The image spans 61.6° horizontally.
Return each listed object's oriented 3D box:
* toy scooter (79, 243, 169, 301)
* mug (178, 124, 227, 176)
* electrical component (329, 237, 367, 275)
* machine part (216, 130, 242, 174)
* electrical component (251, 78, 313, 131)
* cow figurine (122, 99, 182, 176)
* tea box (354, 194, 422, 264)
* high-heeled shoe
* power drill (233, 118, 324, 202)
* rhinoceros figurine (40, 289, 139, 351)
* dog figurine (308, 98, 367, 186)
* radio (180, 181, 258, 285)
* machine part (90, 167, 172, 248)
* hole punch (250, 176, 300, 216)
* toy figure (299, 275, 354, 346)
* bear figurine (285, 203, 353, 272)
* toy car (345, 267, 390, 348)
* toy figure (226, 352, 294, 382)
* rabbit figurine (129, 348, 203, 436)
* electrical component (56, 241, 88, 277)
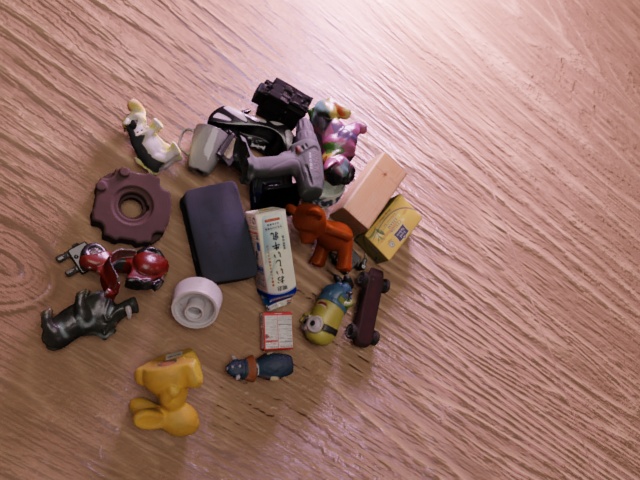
[{"bbox_3d":[-0.396,0.071,1.102,0.184,0.075,0.135,9,35,-33],"label":"toy scooter"},{"bbox_3d":[-0.278,-0.211,1.253,0.109,0.081,0.107,18,78,-13],"label":"mug"},{"bbox_3d":[0.073,0.042,1.376,0.078,0.045,0.102,-39,95,-28],"label":"electrical component"},{"bbox_3d":[-0.189,-0.190,1.276,0.138,0.039,0.084,43,60,-47],"label":"machine part"},{"bbox_3d":[-0.101,-0.340,1.340,0.134,0.115,0.058,25,66,-15],"label":"electrical component"},{"bbox_3d":[-0.396,-0.229,1.209,0.098,0.068,0.167,-40,95,-13],"label":"cow figurine"},{"bbox_3d":[0.182,-0.030,1.429,0.098,0.068,0.169,44,64,-9],"label":"tea box"},{"bbox_3d":[-0.151,-0.238,1.300,0.249,0.086,0.145,43,43,9],"label":"high-heeled shoe"},{"bbox_3d":[-0.092,-0.192,1.234,0.207,0.086,0.232,1,60,-31],"label":"power drill"},{"bbox_3d":[-0.467,0.155,1.088,0.190,0.073,0.112,-23,88,-27],"label":"rhinoceros figurine"},{"bbox_3d":[0.022,-0.233,1.347,0.191,0.108,0.219,39,49,-10],"label":"dog figurine"},{"bbox_3d":[-0.234,-0.011,1.233,0.131,0.073,0.229,-12,83,-25],"label":"radio"},{"bbox_3d":[-0.411,-0.070,1.173,0.179,0.056,0.179,5,78,-24],"label":"machine part"},{"bbox_3d":[-0.111,-0.118,1.298,0.142,0.115,0.092,-11,54,-30],"label":"hole punch"},{"bbox_3d":[0.027,0.172,1.308,0.089,0.082,0.180,40,63,-10],"label":"toy figure"},{"bbox_3d":[-0.002,-0.008,1.261,0.195,0.120,0.132,21,80,-56],"label":"bear figurine"},{"bbox_3d":[0.120,0.171,1.366,0.089,0.053,0.202,17,76,-25],"label":"toy car"},{"bbox_3d":[-0.138,0.291,1.219,0.154,0.064,0.057,-1,117,-20],"label":"toy figure"},{"bbox_3d":[-0.306,0.331,1.106,0.162,0.122,0.173,-18,106,-24],"label":"rabbit figurine"},{"bbox_3d":[-0.498,0.035,1.128,0.094,0.021,0.063,-32,93,-26],"label":"electrical component"}]
